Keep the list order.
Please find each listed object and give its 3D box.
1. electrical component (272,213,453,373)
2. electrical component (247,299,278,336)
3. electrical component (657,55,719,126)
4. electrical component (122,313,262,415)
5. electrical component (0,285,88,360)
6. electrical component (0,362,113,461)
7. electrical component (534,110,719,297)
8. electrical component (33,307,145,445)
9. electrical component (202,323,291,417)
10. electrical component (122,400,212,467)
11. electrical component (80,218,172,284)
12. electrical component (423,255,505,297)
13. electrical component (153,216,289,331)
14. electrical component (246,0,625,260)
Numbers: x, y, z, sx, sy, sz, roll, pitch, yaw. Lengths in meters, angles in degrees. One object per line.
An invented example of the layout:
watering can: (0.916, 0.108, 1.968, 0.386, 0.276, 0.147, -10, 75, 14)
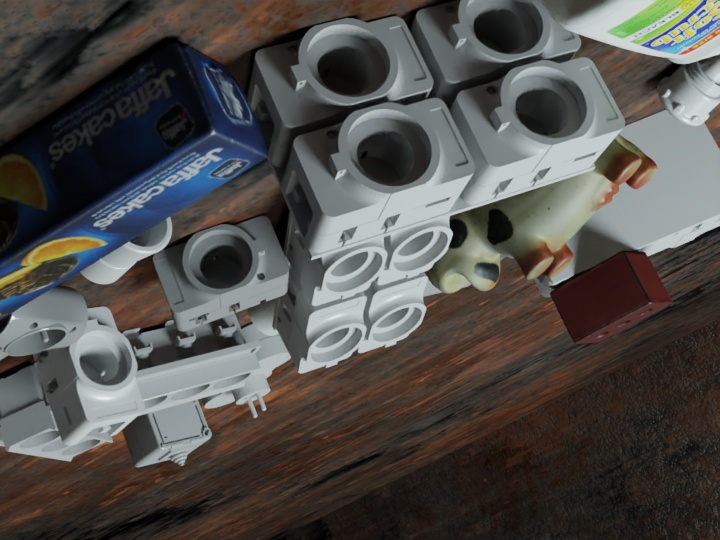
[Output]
electrical component: (0.000, 0.000, 0.832, 0.105, 0.060, 0.186, -17, 148, -22)
electrical component: (-0.055, 0.019, 0.926, 0.081, 0.043, 0.043, -32, 162, 28)
electrical component: (0.271, -0.148, 0.851, 0.048, 0.048, 0.062, -9, 151, -42)
electrical component: (-0.158, 0.080, 0.939, 0.121, 0.063, 0.078, -13, 160, -33)
electrical component: (-0.238, 0.037, 0.726, 0.079, 0.044, 0.077, -29, 163, 17)
electrical component: (-0.265, 0.123, 0.924, 0.079, 0.063, 0.121, -25, 164, 3)
electrical component: (0.228, -0.061, 0.955, 0.186, 0.105, 0.060, -22, 164, -6)
electrical component: (-0.206, 0.078, 0.818, 0.050, 0.089, 0.056, -8, 158, -43)
electrical component: (-0.113, 0.110, 1.077, 0.052, 0.073, 0.138, -10, 159, -40)
electrical component: (-0.193, 0.148, 1.042, 0.062, 0.096, 0.061, -6, 156, -47)
electrical component: (-0.153, -0.018, 0.680, 0.044, 0.044, 0.065, -9, 162, -42)
electrical component: (0.082, -0.018, 0.989, 0.100, 0.048, 0.100, -11, 160, -37)
electrical component: (-0.102, 0.002, 0.792, 0.089, 0.050, 0.055, -20, 163, -12)
electrical component: (0.042, -0.090, 0.605, 0.186, 0.105, 0.060, -18, 163, -19)
